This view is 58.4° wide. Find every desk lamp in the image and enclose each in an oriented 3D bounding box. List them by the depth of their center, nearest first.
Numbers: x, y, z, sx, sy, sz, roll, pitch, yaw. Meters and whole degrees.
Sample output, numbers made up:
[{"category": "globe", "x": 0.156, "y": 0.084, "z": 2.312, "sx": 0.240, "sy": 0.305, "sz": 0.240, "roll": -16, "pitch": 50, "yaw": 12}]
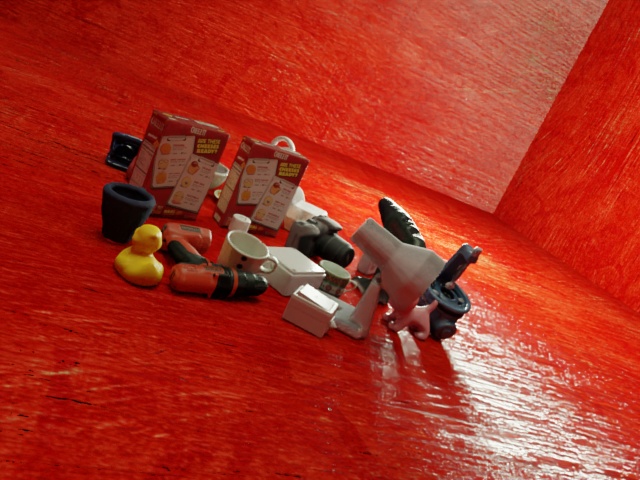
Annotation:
[{"category": "desk lamp", "x": 0.103, "y": 0.079, "z": 1.084, "sx": 0.203, "sy": 0.213, "sz": 0.118, "roll": 26, "pitch": 16, "yaw": 5}]

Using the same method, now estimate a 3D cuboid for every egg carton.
[{"category": "egg carton", "x": -0.039, "y": -0.056, "z": 1.573, "sx": 0.107, "sy": 0.069, "sz": 0.150, "roll": 26, "pitch": 16, "yaw": 3}]

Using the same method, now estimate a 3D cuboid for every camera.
[{"category": "camera", "x": 0.013, "y": 0.005, "z": 1.395, "sx": 0.136, "sy": 0.101, "sz": 0.144, "roll": 35, "pitch": 18, "yaw": 31}]

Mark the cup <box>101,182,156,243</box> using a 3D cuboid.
[{"category": "cup", "x": -0.351, "y": -0.048, "z": 1.034, "sx": 0.092, "sy": 0.095, "sz": 0.118, "roll": 23, "pitch": 16, "yaw": -5}]

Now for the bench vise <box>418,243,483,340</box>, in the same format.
[{"category": "bench vise", "x": 0.272, "y": 0.087, "z": 1.298, "sx": 0.122, "sy": 0.220, "sz": 0.206, "roll": 11, "pitch": 21, "yaw": -39}]

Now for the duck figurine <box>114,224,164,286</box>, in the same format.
[{"category": "duck figurine", "x": -0.285, "y": 0.019, "z": 0.934, "sx": 0.078, "sy": 0.086, "sz": 0.104, "roll": 13, "pitch": 20, "yaw": -36}]

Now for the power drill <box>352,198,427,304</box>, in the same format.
[{"category": "power drill", "x": 0.157, "y": 0.030, "z": 1.329, "sx": 0.076, "sy": 0.208, "sz": 0.229, "roll": 15, "pitch": 18, "yaw": -30}]

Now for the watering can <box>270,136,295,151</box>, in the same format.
[{"category": "watering can", "x": -0.139, "y": -0.217, "z": 1.713, "sx": 0.101, "sy": 0.194, "sz": 0.173, "roll": 27, "pitch": 16, "yaw": 8}]

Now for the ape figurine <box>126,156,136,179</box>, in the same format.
[{"category": "ape figurine", "x": -0.417, "y": -0.179, "z": 1.365, "sx": 0.076, "sy": 0.092, "sz": 0.077, "roll": 7, "pitch": 23, "yaw": -47}]

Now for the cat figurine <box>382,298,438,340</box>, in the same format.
[{"category": "cat figurine", "x": 0.189, "y": 0.136, "z": 1.204, "sx": 0.128, "sy": 0.118, "sz": 0.067, "roll": 19, "pitch": 17, "yaw": -21}]

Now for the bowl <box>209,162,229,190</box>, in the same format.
[{"category": "bowl", "x": -0.328, "y": -0.179, "z": 1.527, "sx": 0.167, "sy": 0.075, "sz": 0.167, "roll": 23, "pitch": 16, "yaw": -7}]

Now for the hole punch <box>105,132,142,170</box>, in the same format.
[{"category": "hole punch", "x": -0.472, "y": -0.225, "z": 1.430, "sx": 0.109, "sy": 0.091, "sz": 0.101, "roll": 20, "pitch": 16, "yaw": -16}]

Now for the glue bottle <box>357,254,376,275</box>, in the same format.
[{"category": "glue bottle", "x": 0.155, "y": 0.007, "z": 1.466, "sx": 0.037, "sy": 0.173, "sz": 0.078, "roll": 33, "pitch": 18, "yaw": 27}]

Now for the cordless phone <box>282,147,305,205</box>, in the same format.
[{"category": "cordless phone", "x": -0.091, "y": -0.164, "z": 1.632, "sx": 0.148, "sy": 0.185, "sz": 0.093, "roll": 11, "pitch": 21, "yaw": -41}]
